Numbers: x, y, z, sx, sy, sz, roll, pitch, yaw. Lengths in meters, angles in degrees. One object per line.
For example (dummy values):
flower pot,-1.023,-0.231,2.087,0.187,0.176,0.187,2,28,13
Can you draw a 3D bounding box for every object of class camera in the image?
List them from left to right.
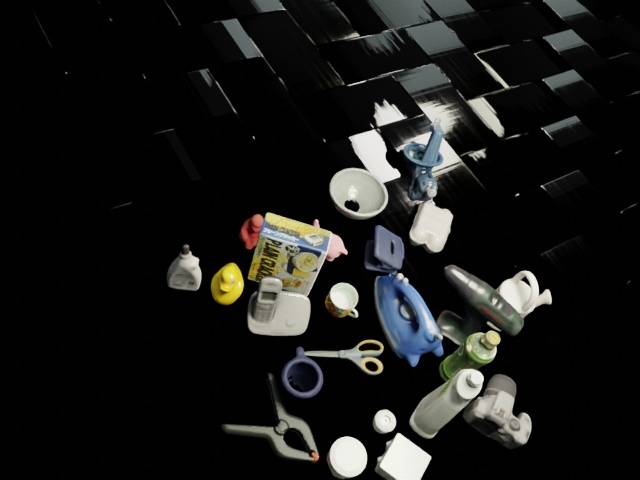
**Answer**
camera,0.432,0.393,1.346,0.143,0.101,0.137,32,55,6

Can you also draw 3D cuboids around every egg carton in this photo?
egg carton,0.312,-0.036,1.612,0.107,0.069,0.150,24,54,0

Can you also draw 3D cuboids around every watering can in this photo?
watering can,0.507,0.149,1.471,0.173,0.194,0.100,-16,63,-25

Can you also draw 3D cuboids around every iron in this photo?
iron,0.216,0.169,1.405,0.119,0.141,0.258,-15,63,-24

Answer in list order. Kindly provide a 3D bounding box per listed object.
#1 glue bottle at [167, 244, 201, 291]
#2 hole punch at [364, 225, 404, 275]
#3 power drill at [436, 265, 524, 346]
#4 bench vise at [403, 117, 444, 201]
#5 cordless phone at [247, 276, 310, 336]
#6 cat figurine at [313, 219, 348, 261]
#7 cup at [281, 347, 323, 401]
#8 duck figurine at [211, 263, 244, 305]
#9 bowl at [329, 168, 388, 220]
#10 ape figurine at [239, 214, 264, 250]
glue bottle,-0.307,0.059,1.305,0.078,0.173,0.037,9,55,-10
hole punch,0.177,0.026,1.519,0.101,0.091,0.108,12,55,-8
power drill,0.369,0.174,1.405,0.229,0.208,0.076,31,55,6
bench vise,0.321,-0.230,1.650,0.122,0.219,0.207,-14,62,-24
cordless phone,-0.087,0.144,1.306,0.148,0.185,0.094,2,57,-14
cat figurine,0.013,0.005,1.469,0.067,0.117,0.127,-20,65,-26
cup,-0.048,0.305,1.267,0.092,0.095,0.117,1,57,-15
duck figurine,-0.217,0.093,1.363,0.077,0.086,0.104,15,55,-6
bowl,0.100,-0.116,1.600,0.167,0.074,0.167,8,56,-11
ape figurine,-0.166,-0.030,1.456,0.078,0.092,0.076,-1,58,-16
